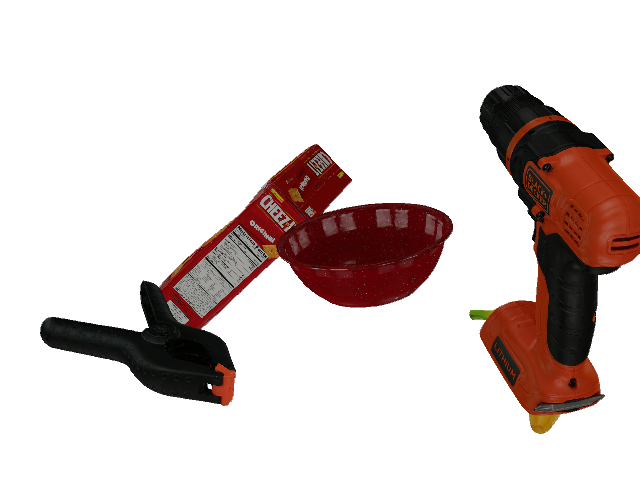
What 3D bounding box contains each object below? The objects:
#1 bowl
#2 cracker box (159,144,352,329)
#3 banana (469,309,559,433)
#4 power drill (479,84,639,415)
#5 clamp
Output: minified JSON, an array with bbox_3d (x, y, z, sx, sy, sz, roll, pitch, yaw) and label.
[{"bbox_3d":[0.043,0.018,0.973,0.162,0.055,0.162,-8,20,3],"label":"bowl"},{"bbox_3d":[-0.078,-0.004,1.230,0.214,0.072,0.164,-42,4,27],"label":"cracker box"},{"bbox_3d":[0.223,0.129,1.134,0.069,0.037,0.198,-26,34,2],"label":"banana"},{"bbox_3d":[0.147,0.007,0.713,0.057,0.188,0.184,-9,35,-11],"label":"power drill"},{"bbox_3d":[-0.129,0.081,0.873,0.172,0.039,0.120,22,35,25],"label":"clamp"}]
